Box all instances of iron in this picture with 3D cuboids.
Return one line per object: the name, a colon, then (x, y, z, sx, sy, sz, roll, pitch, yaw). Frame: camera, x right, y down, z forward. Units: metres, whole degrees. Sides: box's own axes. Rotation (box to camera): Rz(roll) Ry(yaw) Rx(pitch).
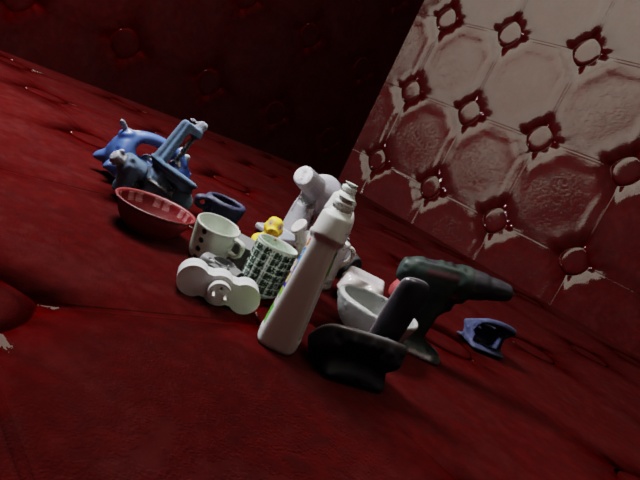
iron: (-0.401, -0.191, 1.392, 0.259, 0.141, 0.118, 15, 15, -44)

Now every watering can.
watering can: (0.013, 0.005, 1.280, 0.100, 0.194, 0.173, 33, 13, 33)

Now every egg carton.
egg carton: (0.091, 0.112, 1.288, 0.107, 0.069, 0.150, 27, 11, 3)

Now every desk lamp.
desk lamp: (-0.043, -0.092, 1.559, 0.117, 0.213, 0.204, 31, 12, 27)

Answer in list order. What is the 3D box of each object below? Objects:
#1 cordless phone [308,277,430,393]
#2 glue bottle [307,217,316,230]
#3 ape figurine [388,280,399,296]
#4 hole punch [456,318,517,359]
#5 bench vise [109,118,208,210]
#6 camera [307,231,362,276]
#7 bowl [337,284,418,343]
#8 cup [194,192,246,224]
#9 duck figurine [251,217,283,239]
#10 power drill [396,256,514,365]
cordless phone: (0.078, 0.127, 0.884, 0.148, 0.185, 0.094, 20, 12, -27)
glue bottle: (-0.028, -0.086, 1.673, 0.037, 0.173, 0.078, 28, 11, 11)
ape figurine: (0.228, 0.120, 1.508, 0.076, 0.092, 0.078, 27, 11, 6)
hole punch: (0.415, 0.229, 1.429, 0.109, 0.091, 0.101, 23, 11, -17)
bench vise: (-0.333, -0.168, 1.235, 0.121, 0.220, 0.208, 31, 12, 25)
camera: (0.034, 0.031, 1.457, 0.136, 0.101, 0.144, 33, 13, 33)
bowl: (0.098, 0.154, 1.092, 0.167, 0.075, 0.167, 25, 11, -5)
cup: (-0.230, -0.048, 1.239, 0.118, 0.095, 0.091, 16, 14, -41)
duck figurine: (-0.117, -0.016, 1.368, 0.077, 0.086, 0.104, 24, 11, -8)
power drill: (0.243, 0.138, 1.149, 0.229, 0.208, 0.075, 25, 11, -2)
